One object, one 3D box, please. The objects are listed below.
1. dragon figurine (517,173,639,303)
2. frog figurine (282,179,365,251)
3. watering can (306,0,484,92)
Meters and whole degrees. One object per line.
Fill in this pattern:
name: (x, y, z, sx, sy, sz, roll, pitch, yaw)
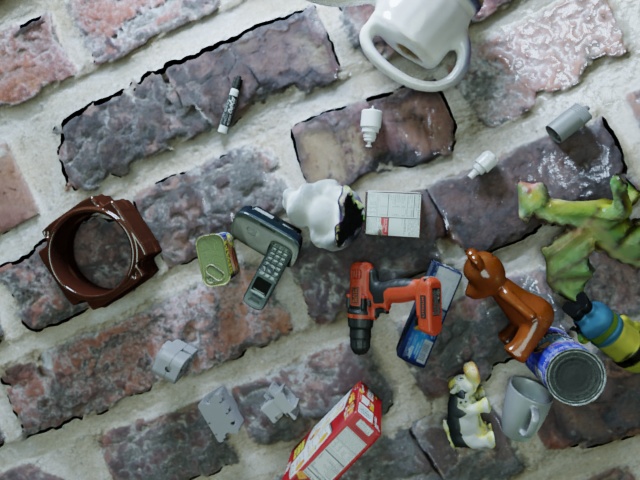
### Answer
dragon figurine: (0.544, 0.023, 0.975, 0.411, 0.123, 0.239, 46, 114, 3)
frog figurine: (0.003, -0.051, 1.018, 0.160, 0.123, 0.136, 9, 106, 41)
watering can: (0.151, -0.435, 0.968, 0.348, 0.104, 0.223, 39, 95, 2)
